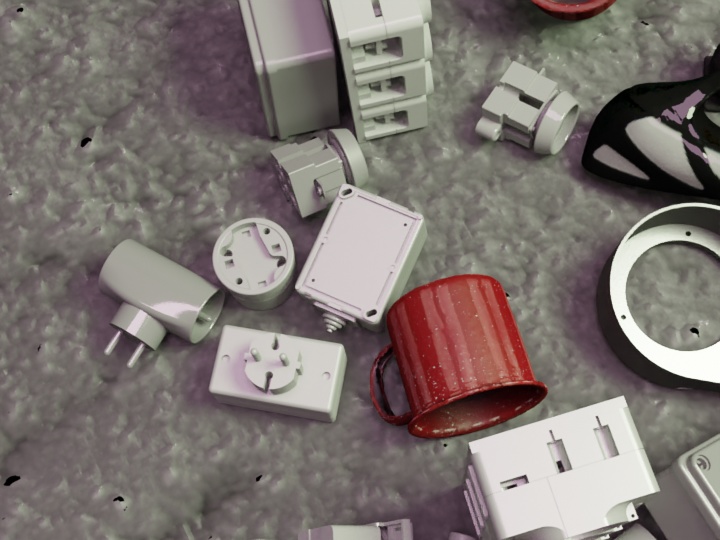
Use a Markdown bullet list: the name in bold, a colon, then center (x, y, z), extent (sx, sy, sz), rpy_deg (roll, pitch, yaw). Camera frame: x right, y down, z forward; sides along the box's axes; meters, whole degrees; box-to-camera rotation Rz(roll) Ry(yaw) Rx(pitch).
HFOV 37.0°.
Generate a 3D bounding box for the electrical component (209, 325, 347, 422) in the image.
- **electrical component**: center (-0.055, 0.064, 0.708), extent (0.083, 0.075, 0.047), rpy_deg (9, 72, 6)

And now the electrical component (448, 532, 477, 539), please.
- **electrical component**: center (0.058, 0.197, 0.674), extent (0.043, 0.043, 0.062), rpy_deg (13, 71, 8)

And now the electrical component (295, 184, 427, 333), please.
- **electrical component**: center (0.000, 0.000, 0.738), extent (0.062, 0.061, 0.096), rpy_deg (23, 82, 11)

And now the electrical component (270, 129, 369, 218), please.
- **electrical component**: center (-0.027, -0.071, 0.765), extent (0.055, 0.048, 0.066), rpy_deg (-23, 34, -11)

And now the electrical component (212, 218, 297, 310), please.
- **electrical component**: center (-0.071, -0.002, 0.747), extent (0.055, 0.047, 0.055), rpy_deg (-1, 71, 3)

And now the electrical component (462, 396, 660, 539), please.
- **electrical component**: center (0.113, 0.132, 0.635), extent (0.089, 0.150, 0.061), rpy_deg (-17, 70, -2)

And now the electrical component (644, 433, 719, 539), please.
- **electrical component**: center (0.244, 0.149, 0.651), extent (0.109, 0.056, 0.108), rpy_deg (-18, 68, -33)

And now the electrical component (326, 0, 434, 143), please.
- **electrical component**: center (0.014, -0.164, 0.743), extent (0.062, 0.150, 0.089), rpy_deg (-13, 71, 0)

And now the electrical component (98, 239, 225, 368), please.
- **electrical component**: center (-0.146, 0.030, 0.742), extent (0.077, 0.044, 0.079), rpy_deg (27, 75, 12)

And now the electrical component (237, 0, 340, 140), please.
- **electrical component**: center (-0.053, -0.166, 0.770), extent (0.056, 0.108, 0.108), rpy_deg (-13, 71, -4)

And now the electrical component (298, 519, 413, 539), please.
- **electrical component**: center (-0.002, 0.217, 0.650), extent (0.063, 0.079, 0.121), rpy_deg (10, 67, -33)

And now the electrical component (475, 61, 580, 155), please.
- **electrical component**: center (0.124, -0.113, 0.775), extent (0.055, 0.048, 0.066), rpy_deg (30, 75, 20)

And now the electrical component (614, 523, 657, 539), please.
- **electrical component**: center (0.153, 0.199, 0.667), extent (0.081, 0.043, 0.043), rpy_deg (-34, 73, -8)
